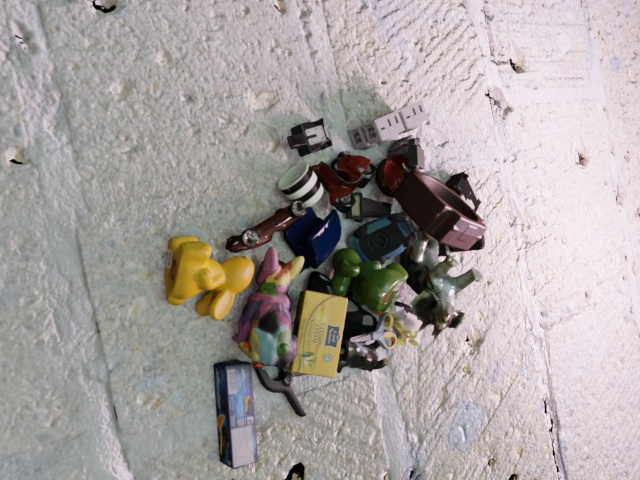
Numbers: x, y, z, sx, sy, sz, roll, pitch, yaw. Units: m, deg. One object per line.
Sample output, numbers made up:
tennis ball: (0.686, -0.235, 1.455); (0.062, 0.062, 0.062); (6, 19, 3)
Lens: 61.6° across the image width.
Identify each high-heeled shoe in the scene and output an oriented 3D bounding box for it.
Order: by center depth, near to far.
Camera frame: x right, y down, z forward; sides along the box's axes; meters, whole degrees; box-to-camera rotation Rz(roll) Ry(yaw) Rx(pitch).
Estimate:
high-heeled shoe: (0.062, 0.158, 1.281); (0.248, 0.086, 0.145); (23, 39, -49)

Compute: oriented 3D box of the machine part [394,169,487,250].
machine part: (0.289, -0.071, 1.301); (0.201, 0.087, 0.202); (13, 33, -45)

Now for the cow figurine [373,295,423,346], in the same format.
cow figurine: (0.200, 0.186, 1.356); (0.167, 0.068, 0.098); (47, 53, -26)

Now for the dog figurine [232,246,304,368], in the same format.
dog figurine: (-0.092, 0.129, 1.098); (0.108, 0.192, 0.219); (18, 90, -26)

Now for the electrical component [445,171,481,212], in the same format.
electrical component: (0.396, -0.118, 1.517); (0.114, 0.058, 0.134); (61, 39, -11)

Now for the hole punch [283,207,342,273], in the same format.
hole punch: (-0.003, -0.004, 1.217); (0.142, 0.092, 0.115); (-52, 126, -32)

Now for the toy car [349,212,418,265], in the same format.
toy car: (0.157, -0.011, 1.323); (0.109, 0.162, 0.103); (57, 14, -9)

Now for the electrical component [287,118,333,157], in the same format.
electrical component: (-0.034, -0.233, 1.251); (0.119, 0.048, 0.074); (-29, 101, -33)

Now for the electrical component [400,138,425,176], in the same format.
electrical component: (0.235, -0.212, 1.365); (0.078, 0.045, 0.102); (-4, 89, -65)

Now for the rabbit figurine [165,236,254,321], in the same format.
rabbit figurine: (-0.208, 0.074, 1.051); (0.173, 0.122, 0.162); (2, 88, -36)

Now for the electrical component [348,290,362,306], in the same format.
electrical component: (0.107, 0.117, 1.327); (0.063, 0.021, 0.094); (49, 60, -21)

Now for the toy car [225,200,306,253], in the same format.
toy car: (-0.112, -0.024, 1.147); (0.202, 0.089, 0.053); (-35, 101, -34)

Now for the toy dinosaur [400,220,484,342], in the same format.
toy dinosaur: (0.268, 0.077, 1.359); (0.131, 0.192, 0.405); (21, 29, -33)

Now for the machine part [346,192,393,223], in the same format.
machine part: (0.121, -0.080, 1.351); (0.139, 0.039, 0.084); (2, 75, -33)

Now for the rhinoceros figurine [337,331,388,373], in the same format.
rhinoceros figurine: (0.074, 0.262, 1.241); (0.190, 0.112, 0.073); (20, 52, -45)

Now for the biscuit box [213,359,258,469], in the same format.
biscuit box: (-0.170, 0.345, 1.081); (0.059, 0.063, 0.202); (-2, 85, -35)

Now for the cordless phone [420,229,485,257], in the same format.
cordless phone: (0.355, -0.030, 1.420); (0.089, 0.184, 0.146); (-4, 87, -31)

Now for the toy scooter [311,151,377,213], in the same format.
toy scooter: (0.050, -0.156, 1.285); (0.135, 0.075, 0.184); (37, 52, 0)

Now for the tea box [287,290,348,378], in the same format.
tea box: (-0.007, 0.197, 1.133); (0.098, 0.068, 0.169); (10, 80, -12)

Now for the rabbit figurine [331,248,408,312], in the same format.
rabbit figurine: (0.088, 0.088, 1.244); (0.159, 0.170, 0.121); (-14, 136, -56)
